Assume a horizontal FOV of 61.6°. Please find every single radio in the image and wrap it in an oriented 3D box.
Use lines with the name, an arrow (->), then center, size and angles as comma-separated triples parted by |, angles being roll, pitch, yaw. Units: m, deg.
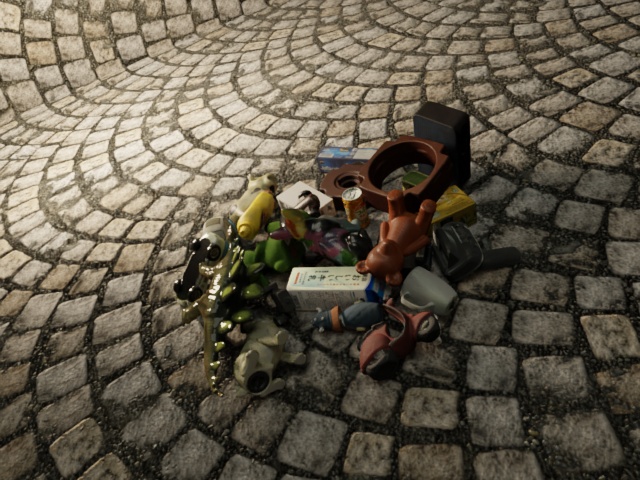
radio -> 0.322, -0.238, 1.405 | 0.131, 0.229, 0.073 | 26, 60, 35

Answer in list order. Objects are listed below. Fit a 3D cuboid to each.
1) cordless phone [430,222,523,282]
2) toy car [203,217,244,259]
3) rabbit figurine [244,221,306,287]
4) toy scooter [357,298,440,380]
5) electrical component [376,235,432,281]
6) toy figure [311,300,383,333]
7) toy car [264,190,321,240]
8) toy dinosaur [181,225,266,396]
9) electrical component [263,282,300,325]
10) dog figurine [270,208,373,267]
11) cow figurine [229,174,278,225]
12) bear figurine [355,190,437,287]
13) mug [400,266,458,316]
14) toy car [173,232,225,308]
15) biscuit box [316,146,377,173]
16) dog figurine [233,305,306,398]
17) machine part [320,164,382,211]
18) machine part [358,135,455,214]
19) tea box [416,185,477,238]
cordless phone -> 0.358, 0.015, 1.237 | 0.184, 0.088, 0.147 | -8, 39, -5
toy car -> -0.272, -0.010, 1.460 | 0.109, 0.102, 0.162 | -14, 42, 3
rabbit figurine -> -0.136, 0.059, 1.350 | 0.170, 0.121, 0.159 | -20, 44, 26
toy scooter -> 0.143, 0.189, 1.089 | 0.184, 0.075, 0.135 | -38, 43, 0
electrical component -> 0.194, 0.044, 1.264 | 0.134, 0.058, 0.115 | 2, 46, 21
toy figure -> 0.058, 0.172, 1.172 | 0.155, 0.057, 0.064 | -11, 34, 15
toy car -> -0.079, -0.048, 1.409 | 0.202, 0.053, 0.089 | -38, 52, 23
toy dinosaur -> -0.215, 0.142, 1.193 | 0.198, 0.105, 0.471 | -36, 39, 36
electrical component -> -0.092, 0.146, 1.227 | 0.045, 0.102, 0.078 | -29, 10, -19
dog figurine -> -0.003, -0.004, 1.272 | 0.219, 0.108, 0.192 | 13, 29, -26
cow figurine -> -0.191, -0.120, 1.571 | 0.127, 0.085, 0.195 | 18, 56, 33
bear figurine -> 0.165, -0.002, 1.183 | 0.120, 0.131, 0.196 | 22, 45, 26
mug -> 0.231, 0.118, 1.145 | 0.107, 0.080, 0.109 | 27, 35, 31
toy car -> -0.308, 0.076, 1.368 | 0.074, 0.056, 0.201 | 20, 85, 34
biscuit box -> 0.091, -0.236, 1.612 | 0.203, 0.062, 0.059 | 7, 47, 27
dog figurine -> -0.144, 0.235, 1.158 | 0.172, 0.121, 0.191 | -32, 28, -21
machine part -> 0.086, -0.152, 1.525 | 0.179, 0.055, 0.179 | -11, 39, 9
machine part -> 0.214, -0.157, 1.335 | 0.202, 0.087, 0.201 | 24, 67, 38
tea box -> 0.292, -0.059, 1.336 | 0.170, 0.068, 0.098 | -22, 41, -7
